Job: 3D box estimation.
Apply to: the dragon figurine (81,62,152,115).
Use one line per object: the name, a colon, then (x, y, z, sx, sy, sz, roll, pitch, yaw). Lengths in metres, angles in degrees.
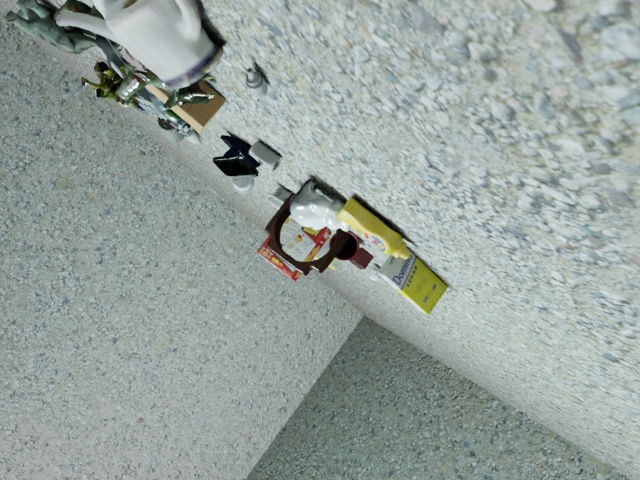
dragon figurine: (-0.735, -0.560, 1.963, 0.412, 0.121, 0.243, 38, -170, 11)

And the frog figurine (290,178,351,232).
frog figurine: (0.004, -0.066, 1.302, 0.161, 0.124, 0.134, 47, 155, 16)

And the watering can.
watering can: (-0.311, -0.362, 0.900, 0.347, 0.106, 0.221, 2, 147, 43)
